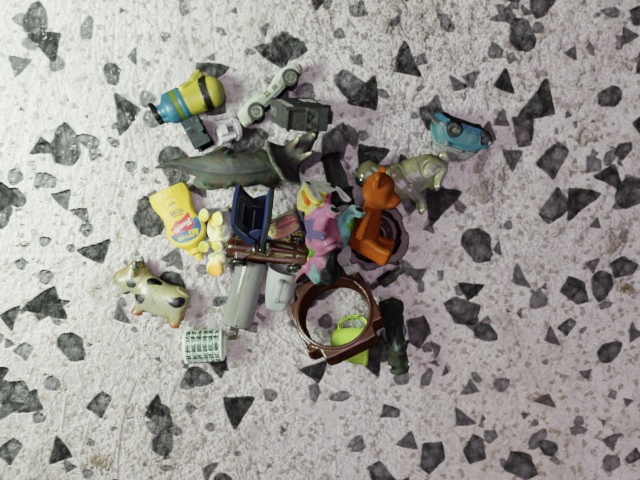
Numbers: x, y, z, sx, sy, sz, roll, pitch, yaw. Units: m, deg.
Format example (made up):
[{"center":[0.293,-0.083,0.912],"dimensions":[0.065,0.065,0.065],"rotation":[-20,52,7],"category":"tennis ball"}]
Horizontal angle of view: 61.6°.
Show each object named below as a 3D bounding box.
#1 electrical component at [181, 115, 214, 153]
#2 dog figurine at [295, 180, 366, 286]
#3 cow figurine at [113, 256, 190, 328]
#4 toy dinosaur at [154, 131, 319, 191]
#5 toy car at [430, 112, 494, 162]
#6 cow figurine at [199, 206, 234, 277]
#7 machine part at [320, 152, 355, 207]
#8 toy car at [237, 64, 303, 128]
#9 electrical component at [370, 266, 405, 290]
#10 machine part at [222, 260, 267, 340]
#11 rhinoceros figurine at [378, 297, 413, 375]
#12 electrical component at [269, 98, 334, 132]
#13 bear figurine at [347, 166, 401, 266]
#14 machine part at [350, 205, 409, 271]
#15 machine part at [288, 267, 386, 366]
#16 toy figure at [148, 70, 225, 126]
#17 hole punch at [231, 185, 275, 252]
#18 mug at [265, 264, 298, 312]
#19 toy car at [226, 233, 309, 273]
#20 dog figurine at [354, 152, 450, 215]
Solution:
[{"center":[-0.292,-0.254,1.276],"dimensions":[0.048,0.119,0.074],"rotation":[-28,97,-1],"category":"electrical component"},{"center":[-0.003,-0.004,1.227],"dimensions":[0.108,0.192,0.219],"rotation":[-3,127,-41],"category":"dog figurine"},{"center":[-0.412,0.122,1.315],"dimensions":[0.195,0.085,0.127],"rotation":[22,99,-2],"category":"cow figurine"},{"center":[-0.195,-0.169,1.250],"dimensions":[0.405,0.192,0.131],"rotation":[-7,92,-5],"category":"toy dinosaur"},{"center":[0.337,-0.246,1.325],"dimensions":[0.162,0.109,0.102],"rotation":[15,116,-15],"category":"toy car"},{"center":[-0.244,0.002,1.317],"dimensions":[0.068,0.098,0.167],"rotation":[7,103,23],"category":"cow figurine"},{"center":[0.038,-0.149,1.341],"dimensions":[0.084,0.039,0.138],"rotation":[-12,96,3],"category":"machine part"},{"center":[-0.119,-0.351,1.300],"dimensions":[0.202,0.073,0.056],"rotation":[-45,96,1],"category":"toy car"},{"center":[0.169,0.098,1.350],"dimensions":[0.094,0.063,0.021],"rotation":[-34,95,1],"category":"electrical component"},{"center":[-0.187,0.130,1.330],"dimensions":[0.079,0.079,0.243],"rotation":[13,93,-4],"category":"machine part"},{"center":[0.190,0.237,1.339],"dimensions":[0.073,0.112,0.190],"rotation":[-5,86,-5],"category":"rhinoceros figurine"},{"center":[-0.039,-0.292,1.249],"dimensions":[0.134,0.115,0.058],"rotation":[-6,120,-24],"category":"electrical component"},{"center":[0.141,-0.060,1.242],"dimensions":[0.132,0.120,0.195],"rotation":[27,109,3],"category":"bear figurine"},{"center":[0.133,-0.012,1.346],"dimensions":[0.179,0.056,0.179],"rotation":[0,94,-2],"category":"machine part"},{"center":[0.040,0.182,1.296],"dimensions":[0.201,0.087,0.201],"rotation":[-26,62,0],"category":"machine part"},{"center":[-0.314,-0.330,1.285],"dimensions":[0.180,0.082,0.089],"rotation":[-31,89,-7],"category":"toy figure"},{"center":[-0.154,-0.054,1.218],"dimensions":[0.092,0.115,0.142],"rotation":[4,61,-7],"category":"hole punch"},{"center":[-0.097,0.125,1.323],"dimensions":[0.081,0.110,0.107],"rotation":[12,106,-6],"category":"mug"},{"center":[-0.121,0.025,1.271],"dimensions":[0.202,0.053,0.089],"rotation":[7,71,1],"category":"toy car"},{"center":[0.198,-0.172,1.306],"dimensions":[0.190,0.121,0.172],"rotation":[30,92,-3],"category":"dog figurine"}]
